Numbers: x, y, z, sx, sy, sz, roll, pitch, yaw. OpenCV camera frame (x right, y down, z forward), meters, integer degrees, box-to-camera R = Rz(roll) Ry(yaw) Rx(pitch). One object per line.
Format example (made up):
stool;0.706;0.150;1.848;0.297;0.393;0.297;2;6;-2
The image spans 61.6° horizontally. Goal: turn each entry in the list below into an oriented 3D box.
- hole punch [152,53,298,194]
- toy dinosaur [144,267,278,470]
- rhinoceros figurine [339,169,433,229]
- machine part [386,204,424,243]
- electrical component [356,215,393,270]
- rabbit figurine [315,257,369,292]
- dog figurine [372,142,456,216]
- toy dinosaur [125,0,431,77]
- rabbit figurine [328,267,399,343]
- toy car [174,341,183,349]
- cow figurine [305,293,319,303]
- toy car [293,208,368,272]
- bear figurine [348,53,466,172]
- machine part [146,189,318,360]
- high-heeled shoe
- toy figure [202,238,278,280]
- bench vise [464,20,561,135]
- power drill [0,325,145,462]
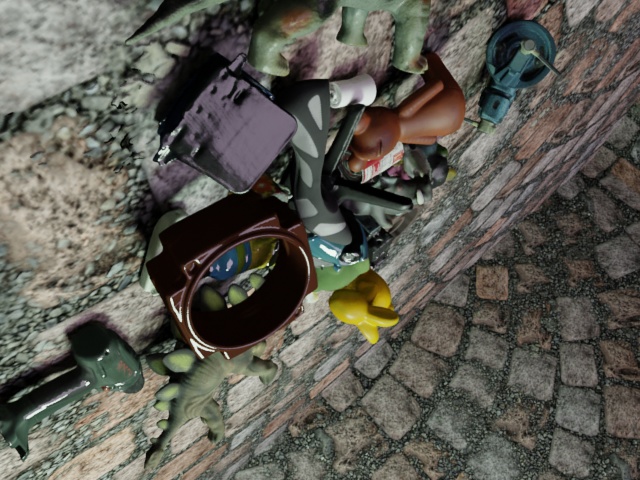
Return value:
hole punch;-0.104;-0.130;0.581;0.142;0.092;0.115;-46;130;14
toy dinosaur;-0.166;0.182;0.927;0.198;0.105;0.471;44;77;-37
rhinoceros figurine;0.104;-0.080;0.961;0.190;0.073;0.112;-3;141;9
machine part;0.166;-0.044;1.274;0.179;0.056;0.179;-37;160;-16
electrical component;0.093;-0.012;1.115;0.058;0.115;0.134;-40;162;-14
rabbit figurine;-0.005;0.018;1.044;0.159;0.121;0.170;-33;140;-7
dog figurine;0.214;-0.148;1.074;0.219;0.108;0.191;-30;171;-43
toy dinosaur;0.026;-0.263;0.505;0.405;0.131;0.192;-19;137;-40
rabbit figurine;0.080;0.139;1.133;0.122;0.162;0.173;-46;162;21
toy car;-0.202;0.186;1.040;0.073;0.056;0.201;-48;160;14
cow figurine;0.012;0.057;1.177;0.167;0.068;0.098;-38;154;-15
toy car;-0.002;-0.003;0.910;0.161;0.109;0.103;23;129;-30
bear figurine;0.120;-0.193;0.839;0.196;0.132;0.120;-18;138;-5
machine part;-0.108;0.050;0.716;0.201;0.087;0.200;-29;134;-18
high-heeled shoe;0.013;-0.099;0.724;0.145;0.086;0.248;-30;127;22
toy figure;-0.123;0.014;0.812;0.180;0.082;0.089;-25;149;-44
bench vise;0.343;-0.301;0.970;0.223;0.129;0.240;-56;175;11
power drill;-0.363;0.230;0.797;0.207;0.086;0.231;-28;154;-27
